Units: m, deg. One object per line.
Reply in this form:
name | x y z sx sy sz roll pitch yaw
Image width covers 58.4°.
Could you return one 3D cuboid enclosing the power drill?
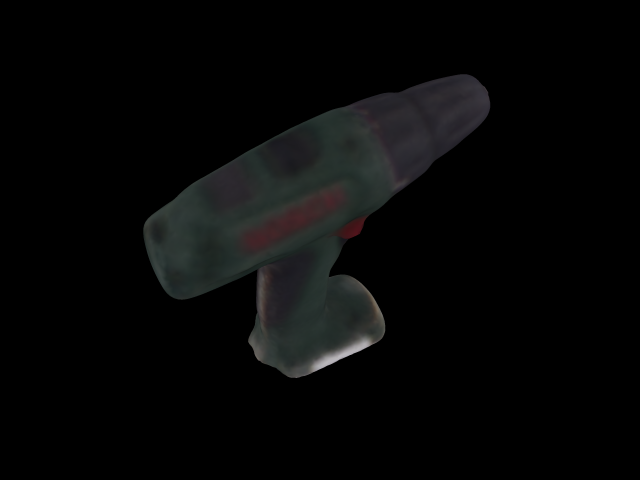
power drill | 0.004 0.001 0.400 0.230 0.208 0.075 -22 52 -18
